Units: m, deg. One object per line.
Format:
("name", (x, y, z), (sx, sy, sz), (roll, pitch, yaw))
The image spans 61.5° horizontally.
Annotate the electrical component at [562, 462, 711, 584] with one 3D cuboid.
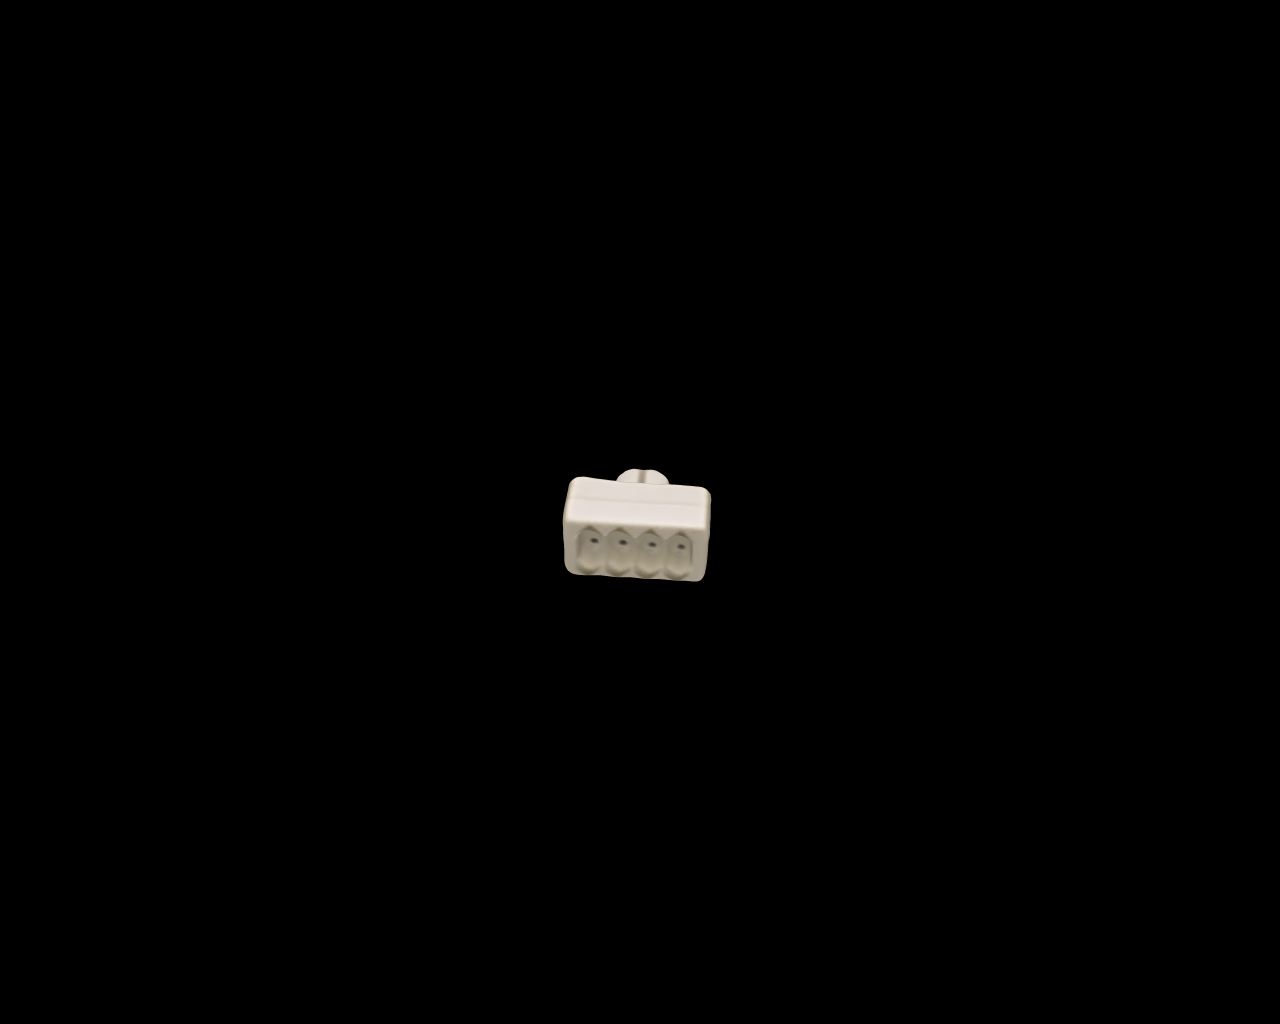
("electrical component", (0.001, -0.003, 0.650), (0.083, 0.076, 0.047), (4, -43, 4))
